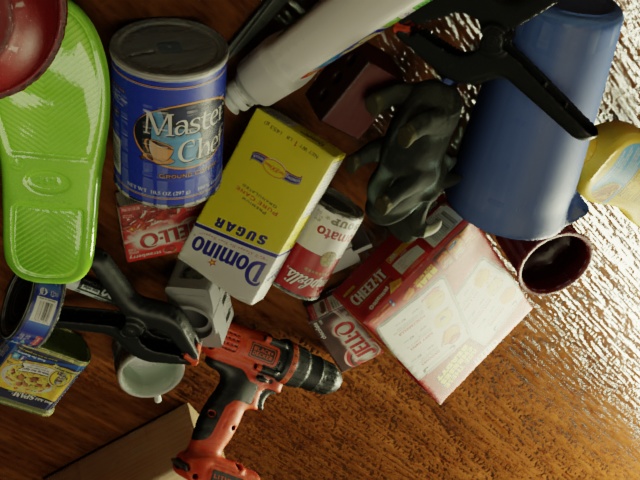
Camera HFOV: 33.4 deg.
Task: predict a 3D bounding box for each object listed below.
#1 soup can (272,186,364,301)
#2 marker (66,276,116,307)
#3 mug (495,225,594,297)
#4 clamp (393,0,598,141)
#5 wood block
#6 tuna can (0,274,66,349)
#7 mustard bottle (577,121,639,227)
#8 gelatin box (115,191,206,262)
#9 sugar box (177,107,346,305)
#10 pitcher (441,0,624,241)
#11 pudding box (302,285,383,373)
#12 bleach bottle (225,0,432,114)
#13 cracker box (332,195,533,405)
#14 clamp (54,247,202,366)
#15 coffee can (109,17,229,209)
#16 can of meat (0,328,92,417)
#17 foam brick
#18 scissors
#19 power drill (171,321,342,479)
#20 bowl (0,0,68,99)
[{"bbox_3d":[-0.007,0.001,1.086,0.068,0.068,0.102,17,112,-32],"label":"soup can"},{"bbox_3d":[-0.221,0.060,1.135,0.121,0.020,0.020,27,116,-36],"label":"marker"},{"bbox_3d":[0.253,0.012,1.230,0.093,0.081,0.117,-12,132,-11],"label":"mug"},{"bbox_3d":[0.169,-0.193,0.969,0.036,0.210,0.165,-32,137,-55],"label":"clamp"},{"bbox_3d":[-0.221,0.296,1.289,0.206,0.091,0.090,-28,132,4],"label":"wood block"},{"bbox_3d":[-0.288,0.063,1.067,0.033,0.086,0.086,21,119,-31],"label":"tuna can"},{"bbox_3d":[0.334,-0.082,1.197,0.191,0.058,0.096,21,118,-34],"label":"mustard bottle"},{"bbox_3d":[-0.158,-0.020,1.083,0.089,0.030,0.073,-11,132,-12],"label":"gelatin box"},{"bbox_3d":[-0.059,-0.032,1.039,0.176,0.093,0.048,-60,169,17],"label":"sugar box"},{"bbox_3d":[0.205,-0.133,1.069,0.149,0.145,0.243,-11,129,-29],"label":"pitcher"},{"bbox_3d":[0.042,0.097,1.252,0.090,0.039,0.113,-27,133,4],"label":"pudding box"},{"bbox_3d":[0.017,-0.196,0.965,0.251,0.102,0.068,-33,97,18],"label":"bleach bottle"},{"bbox_3d":[0.132,0.069,1.208,0.164,0.072,0.213,-45,137,-3],"label":"cracker box"},{"bbox_3d":[-0.192,0.074,1.095,0.171,0.039,0.120,22,134,-17],"label":"clamp"},{"bbox_3d":[-0.136,-0.114,0.961,0.102,0.103,0.140,-6,131,-16],"label":"coffee can"},{"bbox_3d":[-0.308,0.132,1.139,0.102,0.057,0.084,26,114,-36],"label":"can of meat"},{"bbox_3d":[0.034,-0.147,1.032,0.051,0.053,0.078,24,117,-34],"label":"foam brick"},{"bbox_3d":[-0.027,-0.248,0.947,0.202,0.016,0.096,-33,131,8],"label":"scissors"},{"bbox_3d":[-0.076,0.199,1.220,0.184,0.057,0.187,24,78,-24],"label":"power drill"},{"bbox_3d":[-0.284,-0.182,0.842,0.162,0.055,0.162,-2,111,-5],"label":"bowl"}]
